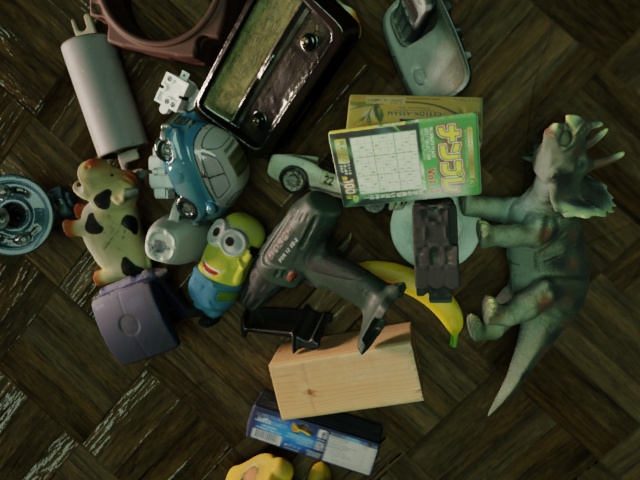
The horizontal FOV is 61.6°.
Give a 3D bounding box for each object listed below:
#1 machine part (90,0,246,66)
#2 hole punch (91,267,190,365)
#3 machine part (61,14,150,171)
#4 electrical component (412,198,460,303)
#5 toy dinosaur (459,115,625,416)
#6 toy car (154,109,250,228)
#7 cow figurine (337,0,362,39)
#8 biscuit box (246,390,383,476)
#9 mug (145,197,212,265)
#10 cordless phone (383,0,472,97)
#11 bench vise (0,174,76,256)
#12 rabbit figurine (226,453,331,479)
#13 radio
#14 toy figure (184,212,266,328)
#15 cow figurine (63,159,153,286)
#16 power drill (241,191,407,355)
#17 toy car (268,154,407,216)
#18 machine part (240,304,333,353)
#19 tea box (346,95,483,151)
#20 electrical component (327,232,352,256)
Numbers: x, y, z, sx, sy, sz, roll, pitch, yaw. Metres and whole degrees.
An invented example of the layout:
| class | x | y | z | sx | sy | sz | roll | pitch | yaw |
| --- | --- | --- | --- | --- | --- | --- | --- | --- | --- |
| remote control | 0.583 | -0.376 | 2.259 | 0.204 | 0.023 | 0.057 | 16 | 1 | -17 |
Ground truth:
| class | x | y | z | sx | sy | sz | roll | pitch | yaw |
| --- | --- | --- | --- | --- | --- | --- | --- | --- | --- |
| machine part | -0.209 | -0.356 | 0.750 | 0.201 | 0.087 | 0.201 | 13 | 100 | 8 |
| hole punch | -0.273 | 0.117 | 0.812 | 0.142 | 0.092 | 0.115 | -19 | 125 | 16 |
| machine part | -0.318 | -0.210 | 0.796 | 0.079 | 0.079 | 0.243 | -15 | 97 | 12 |
| electrical component | 0.153 | 0.013 | 0.709 | 0.058 | 0.115 | 0.134 | -2 | 99 | 15 |
| toy dinosaur | 0.295 | 0.035 | 0.714 | 0.192 | 0.131 | 0.404 | -7 | 107 | 2 |
| toy car | -0.150 | -0.102 | 0.747 | 0.103 | 0.109 | 0.161 | -2 | 125 | 20 |
| cow figurine | -0.009 | -0.336 | 0.727 | 0.098 | 0.068 | 0.167 | -21 | 92 | 18 |
| biscuit box | -0.009 | 0.295 | 0.832 | 0.203 | 0.063 | 0.059 | 15 | 102 | 7 |
| mug | -0.208 | -0.011 | 0.794 | 0.081 | 0.107 | 0.109 | 20 | 104 | 5 |
| cordless phone | 0.139 | -0.245 | 0.657 | 0.089 | 0.184 | 0.146 | -23 | 94 | 8 |
| bench vise | -0.489 | -0.027 | 0.783 | 0.224 | 0.240 | 0.128 | -9 | 94 | -5 |
| rabbit figurine | -0.050 | 0.416 | 0.848 | 0.162 | 0.122 | 0.173 | -36 | 104 | 3 |
| radio | -0.059 | -0.227 | 0.714 | 0.131 | 0.073 | 0.229 | 41 | 126 | 0 |
| toy figure | -0.144 | 0.041 | 0.807 | 0.082 | 0.089 | 0.180 | 24 | 111 | 1 |
| cow figurine | -0.302 | -0.029 | 0.794 | 0.127 | 0.085 | 0.194 | -10 | 124 | 4 |
| power drill | 0.003 | 0.062 | 0.744 | 0.207 | 0.086 | 0.232 | 39 | 122 | 19 |
| toy car | 0.025 | -0.080 | 0.759 | 0.202 | 0.073 | 0.056 | 15 | 102 | 7 |
| machine part | -0.056 | 0.129 | 0.814 | 0.139 | 0.084 | 0.039 | 5 | 130 | 20 |
| tea box | 0.123 | -0.140 | 0.713 | 0.170 | 0.098 | 0.068 | 2 | 76 | 11 |
| electrical component | -0.003 | -0.003 | 0.794 | 0.102 | 0.045 | 0.078 | 44 | 132 | 3 |
